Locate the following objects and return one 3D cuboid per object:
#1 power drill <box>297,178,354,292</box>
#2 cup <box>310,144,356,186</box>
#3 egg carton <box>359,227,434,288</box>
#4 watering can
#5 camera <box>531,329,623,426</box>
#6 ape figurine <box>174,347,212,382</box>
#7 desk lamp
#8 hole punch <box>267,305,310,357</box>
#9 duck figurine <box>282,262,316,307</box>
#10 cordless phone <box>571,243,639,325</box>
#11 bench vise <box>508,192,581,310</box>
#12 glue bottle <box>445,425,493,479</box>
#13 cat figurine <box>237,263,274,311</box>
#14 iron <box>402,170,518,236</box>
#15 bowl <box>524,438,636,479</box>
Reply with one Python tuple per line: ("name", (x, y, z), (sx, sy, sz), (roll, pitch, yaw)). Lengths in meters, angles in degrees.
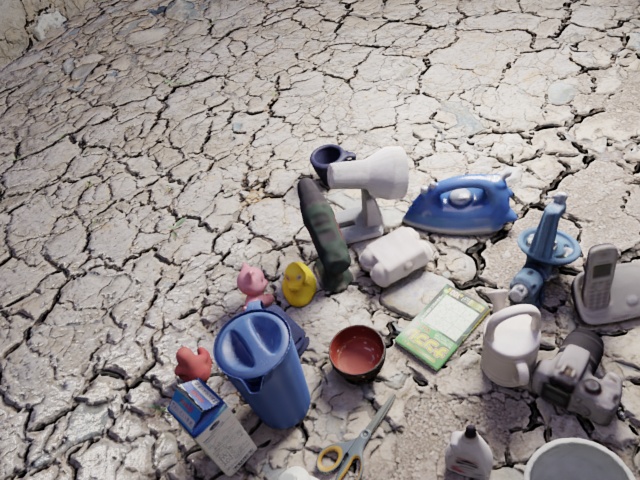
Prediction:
("power drill", (0.011, 0.004, 1.234), (0.075, 0.209, 0.229), (-21, 48, -5))
("cup", (0.039, -0.186, 1.470), (0.117, 0.095, 0.091), (-6, 49, 8))
("egg carton", (0.168, 0.038, 1.262), (0.150, 0.069, 0.107), (-29, 49, -12))
("watering can", (0.337, 0.169, 1.024), (0.101, 0.194, 0.172), (-27, 49, -10))
("camera", (0.464, 0.226, 1.007), (0.142, 0.101, 0.137), (24, 59, 30))
("ape figurine", (-0.263, 0.248, 1.165), (0.078, 0.092, 0.076), (-26, 49, -9))
("desk lamp", (0.104, -0.104, 1.303), (0.203, 0.214, 0.117), (-15, 48, 0))
("hole punch", (-0.088, 0.201, 1.165), (0.100, 0.091, 0.109), (29, 62, 32))
("duck figurine", (-0.052, 0.083, 1.263), (0.077, 0.086, 0.104), (-6, 49, 8))
("cordless phone", (0.552, 0.071, 1.065), (0.147, 0.185, 0.094), (-13, 48, 2))
("bench vise", (0.440, 0.027, 1.107), (0.121, 0.220, 0.207), (9, 52, 21))
("glue bottle", (0.239, 0.334, 0.918), (0.078, 0.173, 0.037), (6, 51, 18))
("cat figurine", (-0.148, 0.115, 1.237), (0.067, 0.118, 0.128), (-3, 49, 11))
("iron", (0.310, -0.095, 1.295), (0.258, 0.142, 0.118), (-4, 49, 10))
("bowl", (0.401, 0.401, 0.888), (0.167, 0.075, 0.167), (-7, 49, 8))
